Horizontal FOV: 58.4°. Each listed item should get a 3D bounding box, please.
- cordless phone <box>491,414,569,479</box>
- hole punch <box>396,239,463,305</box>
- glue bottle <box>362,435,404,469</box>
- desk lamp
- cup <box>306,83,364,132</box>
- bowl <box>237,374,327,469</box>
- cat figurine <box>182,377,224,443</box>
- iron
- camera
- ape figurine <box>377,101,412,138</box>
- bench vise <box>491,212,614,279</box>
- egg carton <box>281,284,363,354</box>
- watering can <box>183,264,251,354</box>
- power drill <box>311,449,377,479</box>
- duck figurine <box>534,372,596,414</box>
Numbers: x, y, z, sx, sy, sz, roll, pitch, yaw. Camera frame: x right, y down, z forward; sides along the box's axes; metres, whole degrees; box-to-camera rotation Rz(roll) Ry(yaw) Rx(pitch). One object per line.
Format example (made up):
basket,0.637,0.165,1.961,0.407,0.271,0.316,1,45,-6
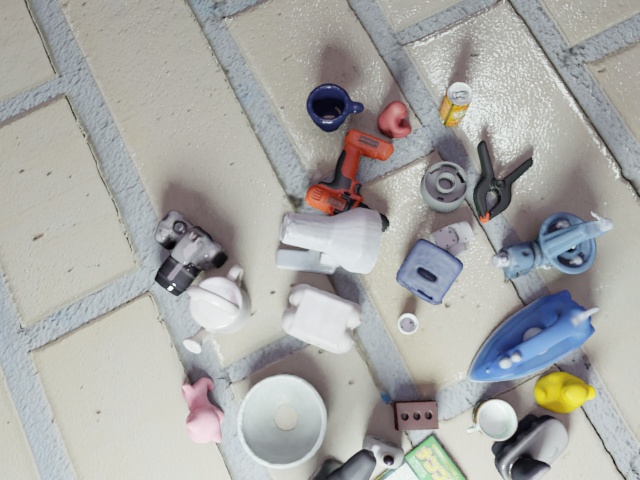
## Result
cordless phone,0.385,0.377,0.999,0.148,0.185,0.094,-42,79,-7
hole punch,0.214,0.065,1.123,0.108,0.091,0.101,32,80,8
glue bottle,0.115,0.380,1.012,0.078,0.173,0.037,20,78,6
desk lamp,0.010,0.004,1.080,0.203,0.213,0.118,5,77,3
cup,0.032,-0.267,1.202,0.117,0.095,0.092,2,77,2
bowl,-0.068,0.339,1.077,0.167,0.075,0.167,0,77,2
cat figurine,-0.223,0.321,1.063,0.067,0.118,0.128,-25,78,-4
iron,0.395,0.192,1.063,0.258,0.141,0.118,-32,78,-5
camera,-0.279,0.031,1.140,0.143,0.101,0.137,36,81,9
ape figurine,0.159,-0.259,1.198,0.076,0.092,0.078,2,77,2
bench vise,0.436,0.020,1.061,0.207,0.220,0.121,-32,78,-5
egg carton,0.003,0.155,1.120,0.150,0.069,0.107,19,78,6
watering can,-0.193,0.126,1.068,0.101,0.194,0.173,4,77,3
power drill,0.014,0.444,0.982,0.075,0.208,0.230,37,81,10
duck figurine,0.460,0.286,1.068,0.104,0.086,0.077,-3,77,1
